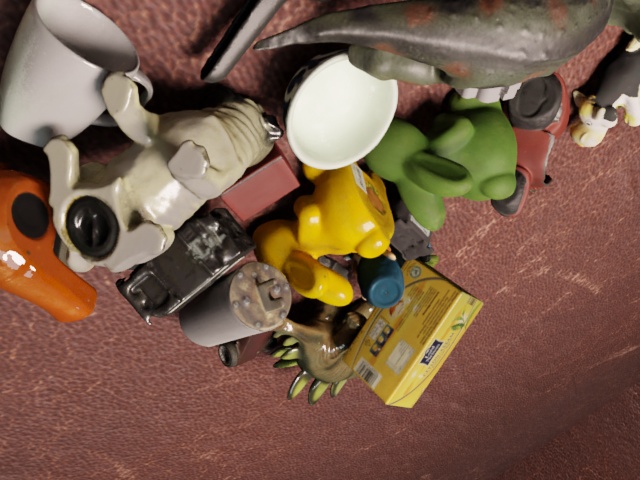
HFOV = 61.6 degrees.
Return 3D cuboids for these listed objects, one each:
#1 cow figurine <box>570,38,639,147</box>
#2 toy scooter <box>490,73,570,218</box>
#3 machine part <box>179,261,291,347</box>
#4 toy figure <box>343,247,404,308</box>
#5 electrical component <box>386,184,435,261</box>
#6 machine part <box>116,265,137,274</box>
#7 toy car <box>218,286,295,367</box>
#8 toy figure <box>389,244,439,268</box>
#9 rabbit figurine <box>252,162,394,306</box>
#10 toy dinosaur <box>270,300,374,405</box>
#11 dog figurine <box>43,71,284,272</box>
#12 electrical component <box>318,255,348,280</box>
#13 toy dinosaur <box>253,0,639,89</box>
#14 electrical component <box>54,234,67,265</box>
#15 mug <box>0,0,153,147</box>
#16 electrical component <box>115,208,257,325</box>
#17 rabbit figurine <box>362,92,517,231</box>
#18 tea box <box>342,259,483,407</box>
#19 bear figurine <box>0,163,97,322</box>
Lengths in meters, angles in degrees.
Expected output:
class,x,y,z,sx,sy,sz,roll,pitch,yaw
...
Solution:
class,x,y,z,sx,sy,sz,roll,pitch,yaw
cow figurine,0.391,-0.199,0.695,0.167,0.068,0.098,-45,133,14
toy scooter,0.269,-0.116,0.684,0.135,0.075,0.183,4,102,-57
machine part,-0.106,0.080,0.641,0.079,0.079,0.243,2,165,-32
toy figure,0.067,0.033,0.690,0.064,0.155,0.057,-32,113,7
electrical component,0.118,-0.042,0.690,0.074,0.119,0.048,37,142,-28
machine part,-0.186,-0.015,0.582,0.084,0.039,0.138,2,135,-21
toy car,-0.085,0.106,0.760,0.089,0.053,0.202,-19,146,-45
toy figure,0.132,0.040,0.794,0.089,0.082,0.179,-24,138,-8
rabbit figurine,-0.001,-0.002,0.636,0.173,0.162,0.121,-23,157,22
toy dinosaur,0.041,0.176,0.867,0.198,0.105,0.471,-41,144,16
dog figurine,-0.125,-0.054,0.477,0.172,0.121,0.190,-37,177,18
electrical component,0.003,0.033,0.724,0.021,0.063,0.094,-60,147,-8
toy dinosaur,0.160,-0.187,0.437,0.405,0.192,0.131,-37,137,-26
electrical component,-0.253,-0.009,0.545,0.078,0.045,0.102,-31,155,-45
mug,-0.199,-0.123,0.430,0.107,0.081,0.109,-37,151,26
electrical component,-0.128,0.022,0.548,0.115,0.058,0.134,-37,-178,1
rabbit figurine,0.125,-0.088,0.616,0.170,0.159,0.121,3,143,-13
tea box,0.118,0.119,0.698,0.068,0.098,0.169,27,100,-47
bear figurine,-0.301,0.014,0.450,0.196,0.120,0.131,-16,150,17
